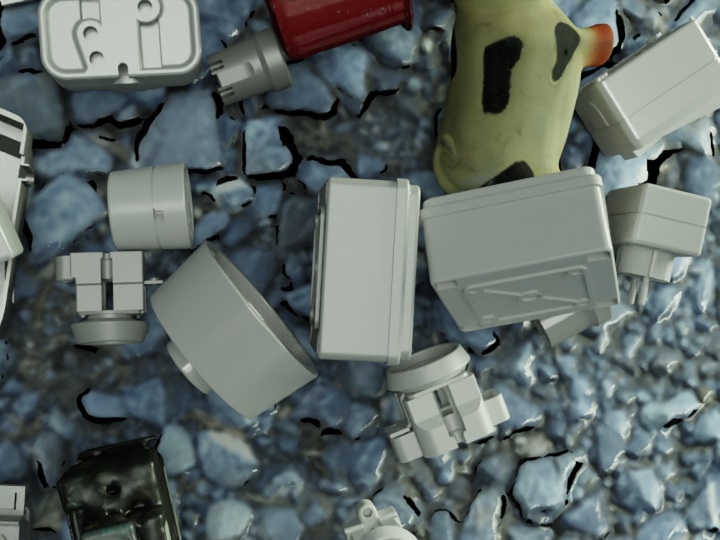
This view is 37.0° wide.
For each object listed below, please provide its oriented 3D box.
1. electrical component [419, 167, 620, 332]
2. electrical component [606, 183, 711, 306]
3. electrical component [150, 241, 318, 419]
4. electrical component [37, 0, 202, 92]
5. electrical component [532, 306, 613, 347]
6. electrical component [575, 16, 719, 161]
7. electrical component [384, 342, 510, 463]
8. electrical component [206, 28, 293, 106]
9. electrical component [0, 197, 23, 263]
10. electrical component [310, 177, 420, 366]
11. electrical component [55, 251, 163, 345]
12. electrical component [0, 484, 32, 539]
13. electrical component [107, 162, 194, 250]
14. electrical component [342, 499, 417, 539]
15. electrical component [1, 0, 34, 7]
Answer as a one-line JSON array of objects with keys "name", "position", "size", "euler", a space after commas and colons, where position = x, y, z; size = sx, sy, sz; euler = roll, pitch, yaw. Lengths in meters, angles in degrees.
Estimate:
[{"name": "electrical component", "position": [0.101, -0.009, 0.666], "size": [0.109, 0.108, 0.056], "euler": [-11, 68, 12]}, {"name": "electrical component", "position": [0.191, -0.014, 0.717], "size": [0.047, 0.066, 0.076], "euler": [12, 89, -8]}, {"name": "electrical component", "position": [-0.083, 0.042, 0.661], "size": [0.060, 0.108, 0.108], "euler": [-39, 95, 0]}, {"name": "electrical component", "position": [-0.147, -0.143, 0.672], "size": [0.095, 0.059, 0.053], "euler": [-4, 91, -8]}, {"name": "electrical component", "position": [0.140, 0.026, 0.724], "size": [0.046, 0.040, 0.040], "euler": [-29, 94, -2]}, {"name": "electrical component", "position": [0.200, -0.121, 0.719], "size": [0.096, 0.062, 0.061], "euler": [-34, 95, -6]}, {"name": "electrical component", "position": [0.051, 0.083, 0.703], "size": [0.078, 0.058, 0.057], "euler": [-22, 96, -7]}, {"name": "electrical component", "position": [-0.072, -0.130, 0.693], "size": [0.046, 0.040, 0.040], "euler": [-21, 93, -2]}, {"name": "electrical component", "position": [-0.230, -0.016, 0.591], "size": [0.066, 0.077, 0.047], "euler": [-22, 98, -6]}, {"name": "electrical component", "position": [0.000, 0.000, 0.669], "size": [0.056, 0.109, 0.108], "euler": [3, 90, -5]}, {"name": "electrical component", "position": [-0.158, 0.019, 0.680], "size": [0.066, 0.048, 0.055], "euler": [-2, 83, -8]}, {"name": "electrical component", "position": [-0.228, 0.169, 0.662], "size": [0.042, 0.064, 0.081], "euler": [5, 90, -9]}, {"name": "electrical component", "position": [-0.132, -0.039, 0.679], "size": [0.047, 0.055, 0.055], "euler": [-5, 91, -4]}, {"name": "electrical component", "position": [0.015, 0.186, 0.699], "size": [0.048, 0.055, 0.066], "euler": [-19, 93, -7]}, {"name": "electrical component", "position": [-0.212, -0.209, 0.661], "size": [0.042, 0.064, 0.081], "euler": [-15, 93, -7]}]
